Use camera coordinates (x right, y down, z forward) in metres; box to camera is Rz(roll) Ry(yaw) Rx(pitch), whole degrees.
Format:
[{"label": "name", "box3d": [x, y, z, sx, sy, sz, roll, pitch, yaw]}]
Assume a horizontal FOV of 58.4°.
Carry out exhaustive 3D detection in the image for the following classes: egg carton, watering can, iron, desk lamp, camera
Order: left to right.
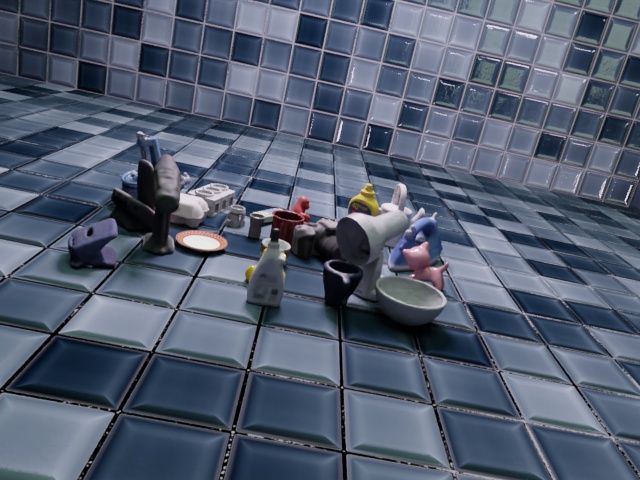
[{"label": "egg carton", "box3d": [-0.392, -0.087, 1.603, 0.150, 0.069, 0.107, 13, 19, 1]}, {"label": "camera", "box3d": [0.014, 0.006, 1.551, 0.144, 0.101, 0.136, 0, 22, -32]}, {"label": "desk lamp", "box3d": [0.129, 0.031, 1.377, 0.204, 0.213, 0.117, -6, 26, -42]}, {"label": "watering can", "box3d": [0.245, -0.082, 1.803, 0.173, 0.194, 0.100, 2, 22, -29]}, {"label": "iron", "box3d": [0.280, 0.001, 1.673, 0.118, 0.141, 0.259, 22, 21, 27]}]

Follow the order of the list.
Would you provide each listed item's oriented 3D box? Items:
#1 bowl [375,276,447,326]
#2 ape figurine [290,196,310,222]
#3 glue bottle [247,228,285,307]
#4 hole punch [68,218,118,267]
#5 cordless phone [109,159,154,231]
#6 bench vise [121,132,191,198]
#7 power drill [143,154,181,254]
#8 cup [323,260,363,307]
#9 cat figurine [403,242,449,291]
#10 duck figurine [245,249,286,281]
[{"label": "bowl", "box3d": [0.200, 0.148, 1.305, 0.167, 0.075, 0.167, 11, 19, -4]}, {"label": "ape figurine", "box3d": [-0.057, -0.093, 1.798, 0.076, 0.092, 0.078, 13, 19, 0]}, {"label": "glue bottle", "box3d": [-0.106, 0.057, 1.217, 0.078, 0.173, 0.037, 10, 19, -6]}, {"label": "hole punch", "box3d": [-0.494, 0.003, 1.249, 0.101, 0.091, 0.108, 3, 21, -25]}, {"label": "cordless phone", "box3d": [-0.474, -0.128, 1.488, 0.147, 0.185, 0.094, 25, 23, 32]}, {"label": "bench vise", "box3d": [-0.476, -0.201, 1.642, 0.121, 0.220, 0.208, 23, 22, 28]}, {"label": "power drill", "box3d": [-0.380, -0.083, 1.385, 0.076, 0.208, 0.229, 5, 20, -20]}, {"label": "cup", "box3d": [0.046, 0.108, 1.289, 0.092, 0.095, 0.117, 9, 19, -9]}, {"label": "cat figurine", "box3d": [0.278, 0.067, 1.521, 0.127, 0.118, 0.067, 18, 20, 16]}, {"label": "duck figurine", "box3d": [-0.122, 0.058, 1.338, 0.105, 0.086, 0.077, -5, 25, -41]}]
